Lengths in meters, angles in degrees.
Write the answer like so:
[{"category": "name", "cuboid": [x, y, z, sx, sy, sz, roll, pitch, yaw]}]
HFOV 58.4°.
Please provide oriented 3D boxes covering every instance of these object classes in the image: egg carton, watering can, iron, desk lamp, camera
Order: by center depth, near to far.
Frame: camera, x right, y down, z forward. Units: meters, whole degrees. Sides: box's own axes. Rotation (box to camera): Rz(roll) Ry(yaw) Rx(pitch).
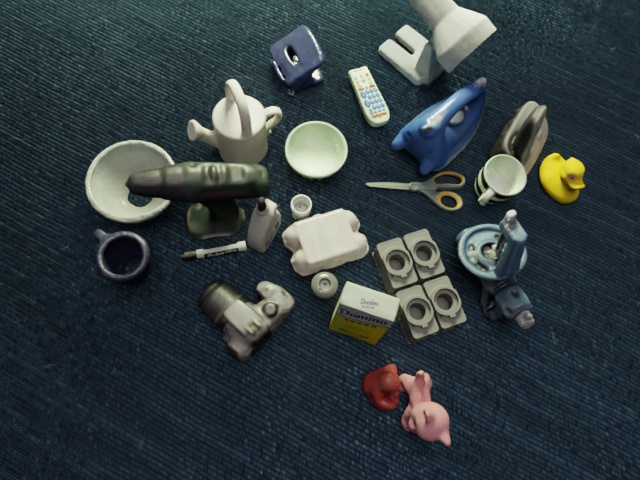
[{"category": "camera", "cuboid": [-0.135, 0.119, 1.002, 0.136, 0.101, 0.143, 39, 72, 10]}, {"category": "egg carton", "cuboid": [0.010, 0.004, 1.071, 0.150, 0.069, 0.107, -18, 72, -10]}, {"category": "watering can", "cuboid": [-0.157, -0.218, 1.072, 0.173, 0.194, 0.101, -40, 77, -16]}, {"category": "iron", "cuboid": [0.266, -0.255, 1.145, 0.118, 0.141, 0.259, 43, 73, 11]}, {"category": "desk lamp", "cuboid": [0.232, -0.410, 1.160, 0.203, 0.213, 0.118, 43, 73, 11]}]

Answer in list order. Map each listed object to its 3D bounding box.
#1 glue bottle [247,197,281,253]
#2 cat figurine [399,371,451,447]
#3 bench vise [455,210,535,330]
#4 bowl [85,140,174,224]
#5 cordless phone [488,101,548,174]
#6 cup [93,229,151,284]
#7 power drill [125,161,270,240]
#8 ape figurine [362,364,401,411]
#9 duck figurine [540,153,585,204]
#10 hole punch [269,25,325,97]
[{"category": "glue bottle", "cuboid": [-0.101, -0.038, 1.022, 0.037, 0.173, 0.078, 28, 71, 7]}, {"category": "cat figurine", "cuboid": [0.176, 0.281, 0.957, 0.067, 0.118, 0.128, -6, 71, -6]}, {"category": "bench vise", "cuboid": [0.332, 0.042, 1.000, 0.122, 0.220, 0.207, -37, 76, -15]}, {"category": "bowl", "cuboid": [-0.347, -0.098, 1.079, 0.167, 0.075, 0.167, 1, 70, -4]}, {"category": "cordless phone", "cuboid": [0.416, -0.221, 1.120, 0.094, 0.185, 0.148, 28, 71, 7]}, {"category": "cup", "cuboid": [-0.350, 0.034, 1.020, 0.117, 0.095, 0.092, 39, 72, 10]}, {"category": "power drill", "cuboid": [-0.203, -0.073, 1.009, 0.230, 0.208, 0.075, -9, 71, -7]}, {"category": "ape figurine", "cuboid": [0.112, 0.247, 0.978, 0.076, 0.092, 0.078, 27, 71, 6]}, {"category": "duck figurine", "cuboid": [0.493, -0.134, 1.147, 0.077, 0.086, 0.104, -16, 72, -10]}, {"category": "hole punch", "cuboid": [-0.049, -0.373, 1.191, 0.101, 0.091, 0.108, -24, 73, -12]}]
